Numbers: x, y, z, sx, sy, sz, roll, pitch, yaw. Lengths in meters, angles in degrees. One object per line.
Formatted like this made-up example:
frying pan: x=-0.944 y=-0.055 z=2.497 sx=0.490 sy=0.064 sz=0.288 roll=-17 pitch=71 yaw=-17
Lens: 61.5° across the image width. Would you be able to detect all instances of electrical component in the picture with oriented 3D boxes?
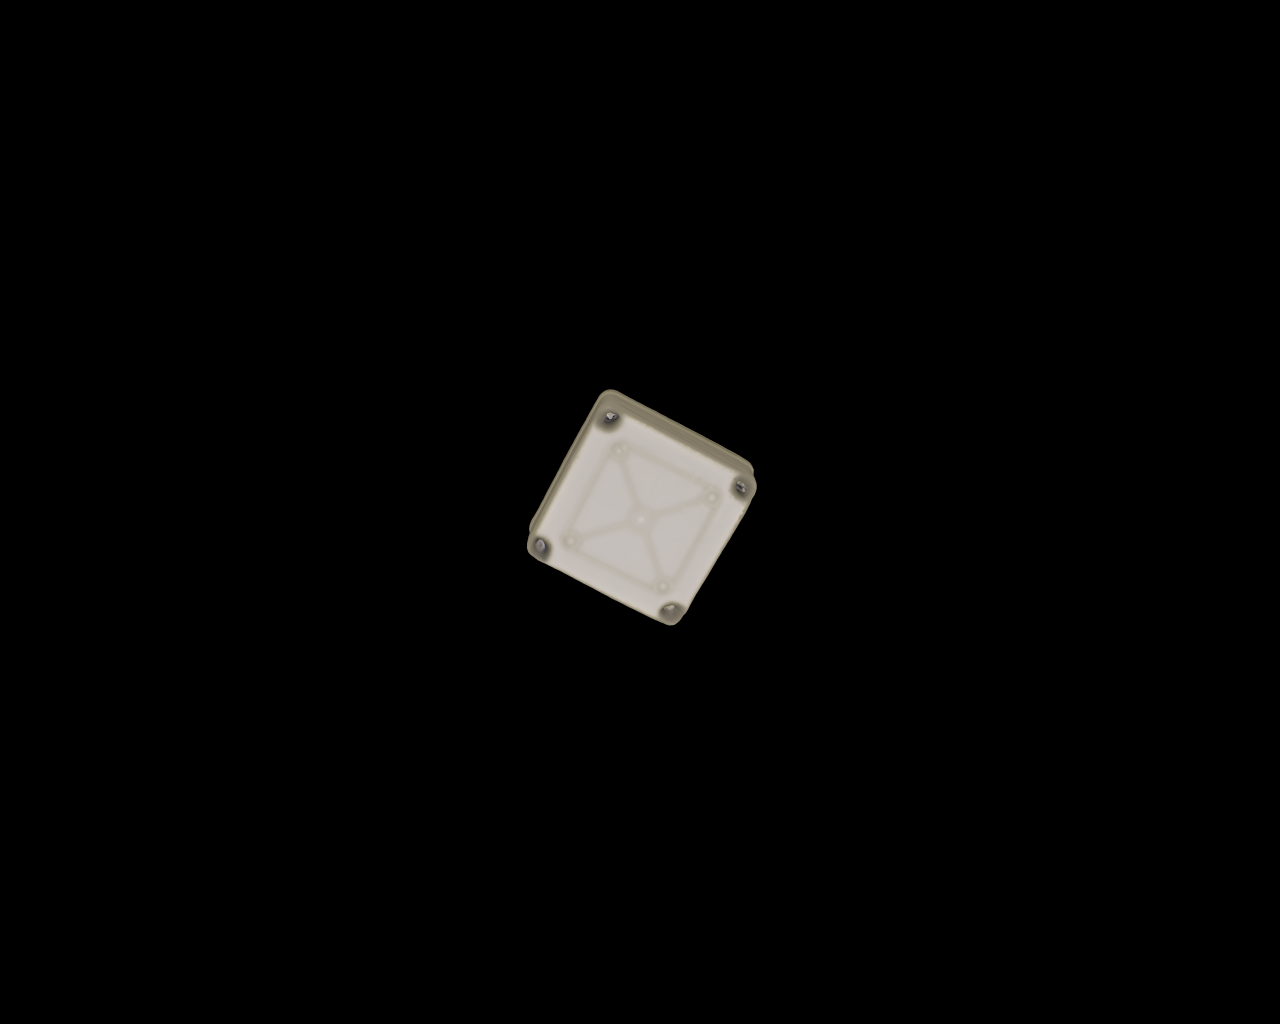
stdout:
electrical component: x=0.001 y=-0.003 z=0.650 sx=0.109 sy=0.108 sz=0.056 roll=27 pitch=14 yaw=-7
